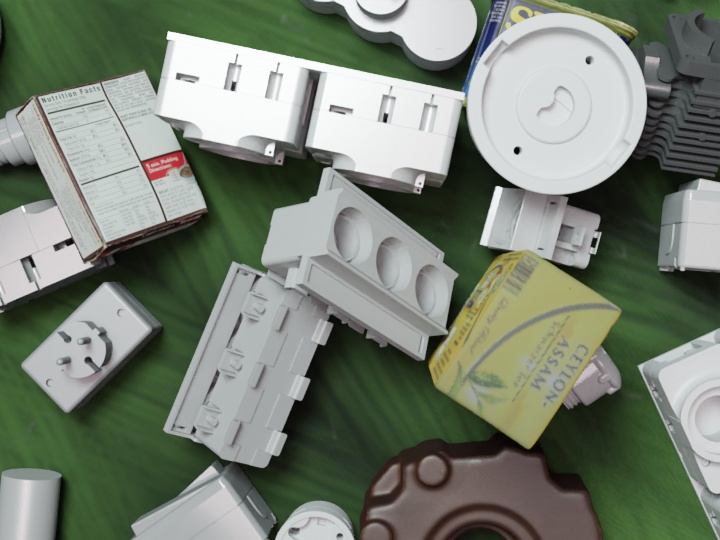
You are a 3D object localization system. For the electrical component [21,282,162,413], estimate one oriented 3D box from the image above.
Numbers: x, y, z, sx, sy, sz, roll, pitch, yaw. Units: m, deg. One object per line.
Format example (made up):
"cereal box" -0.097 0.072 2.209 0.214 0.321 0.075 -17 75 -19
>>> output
"electrical component" -0.186 0.053 0.730 0.083 0.076 0.047 -44 89 1

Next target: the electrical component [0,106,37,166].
"electrical component" -0.237 -0.092 0.749 0.078 0.040 0.040 -21 89 2

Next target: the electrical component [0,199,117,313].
"electrical component" -0.225 -0.013 0.744 0.089 0.050 0.055 -23 89 1

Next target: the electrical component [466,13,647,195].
"electrical component" 0.118 -0.102 0.674 0.108 0.060 0.108 0 95 -1

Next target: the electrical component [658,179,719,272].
"electrical component" 0.256 -0.026 0.724 0.096 0.062 0.061 5 90 2

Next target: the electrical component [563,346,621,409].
"electrical component" 0.144 0.075 0.737 0.062 0.048 0.048 -36 89 8

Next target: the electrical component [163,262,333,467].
"electrical component" -0.070 0.066 0.727 0.079 0.063 0.121 22 91 -39

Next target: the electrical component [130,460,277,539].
"electrical component" -0.114 0.180 0.735 0.096 0.062 0.061 -36 89 1

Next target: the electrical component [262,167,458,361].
"electrical component" 0.000 0.000 0.691 0.063 0.121 0.078 -9 59 40

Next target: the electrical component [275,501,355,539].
"electrical component" -0.030 0.188 0.739 0.055 0.047 0.055 0 90 2

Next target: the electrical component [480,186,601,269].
"electrical component" 0.123 -0.027 0.725 0.064 0.081 0.042 16 91 -21

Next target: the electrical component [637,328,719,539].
"electrical component" 0.281 0.130 0.724 0.105 0.060 0.186 -25 89 2

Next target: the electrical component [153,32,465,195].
"electrical component" -0.032 -0.098 0.711 0.186 0.105 0.060 12 90 2

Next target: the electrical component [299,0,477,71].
"electrical component" 0.014 -0.186 0.725 0.138 0.074 0.052 28 91 2
